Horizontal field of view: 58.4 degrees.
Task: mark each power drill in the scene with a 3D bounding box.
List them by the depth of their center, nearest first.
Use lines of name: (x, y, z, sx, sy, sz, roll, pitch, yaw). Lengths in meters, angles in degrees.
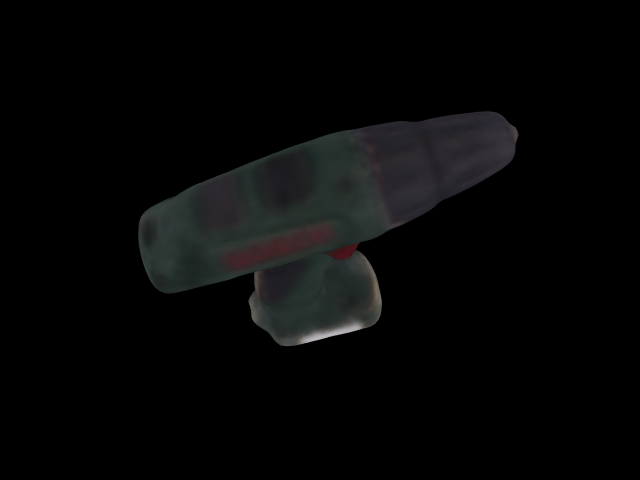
power drill: (0.004, 0.001, 0.400, 0.229, 0.208, 0.075, -14, 64, -7)
